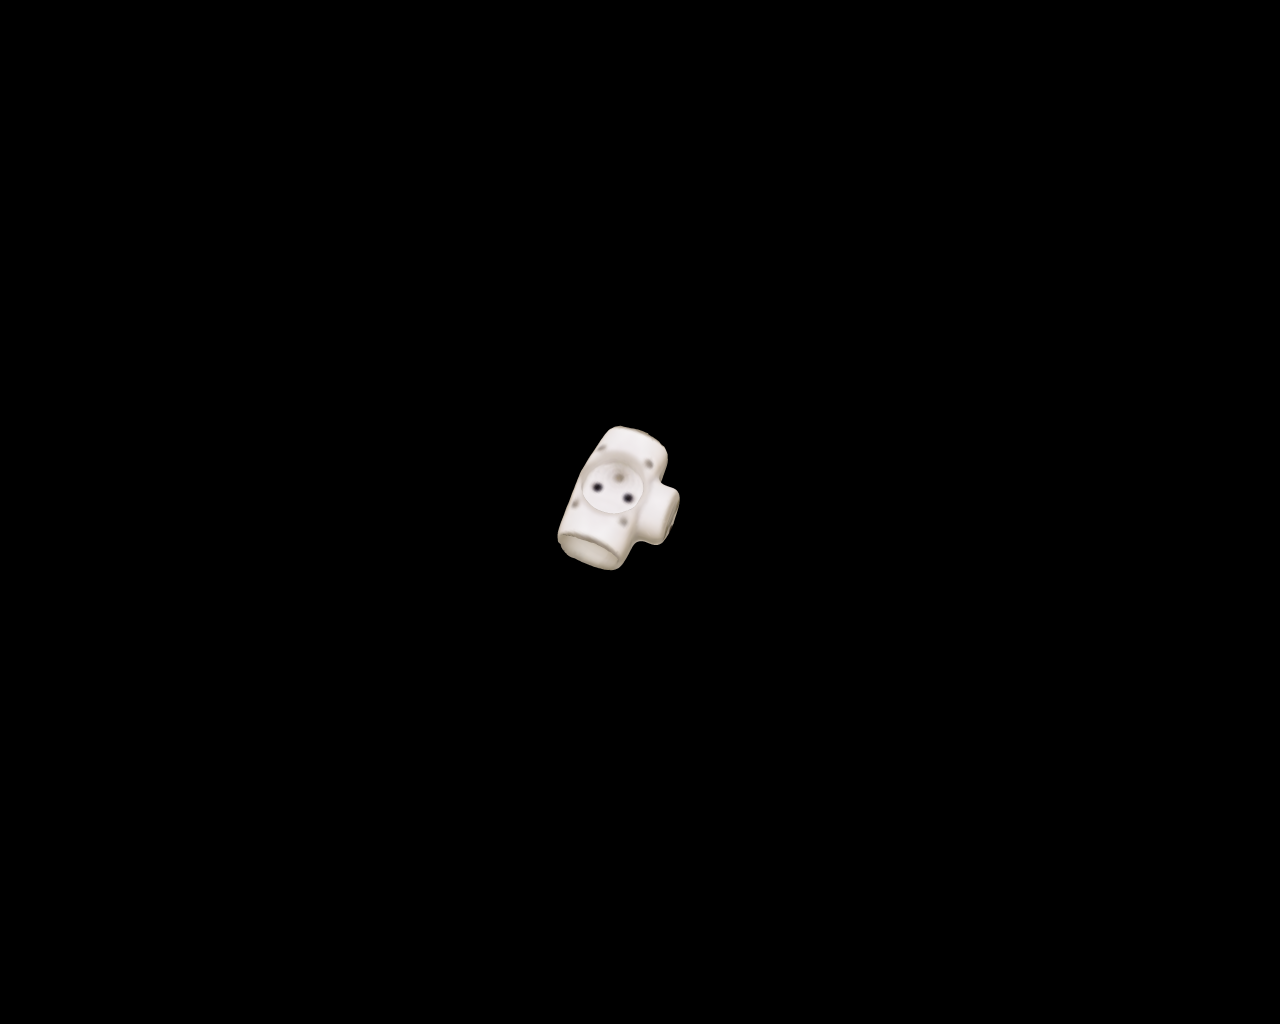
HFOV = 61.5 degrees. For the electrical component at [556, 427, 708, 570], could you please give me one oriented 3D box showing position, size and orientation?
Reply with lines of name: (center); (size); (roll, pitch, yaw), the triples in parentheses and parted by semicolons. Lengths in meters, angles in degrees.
electrical component: (0.001, -0.003, 0.650); (0.079, 0.077, 0.044); (20, -24, 9)
